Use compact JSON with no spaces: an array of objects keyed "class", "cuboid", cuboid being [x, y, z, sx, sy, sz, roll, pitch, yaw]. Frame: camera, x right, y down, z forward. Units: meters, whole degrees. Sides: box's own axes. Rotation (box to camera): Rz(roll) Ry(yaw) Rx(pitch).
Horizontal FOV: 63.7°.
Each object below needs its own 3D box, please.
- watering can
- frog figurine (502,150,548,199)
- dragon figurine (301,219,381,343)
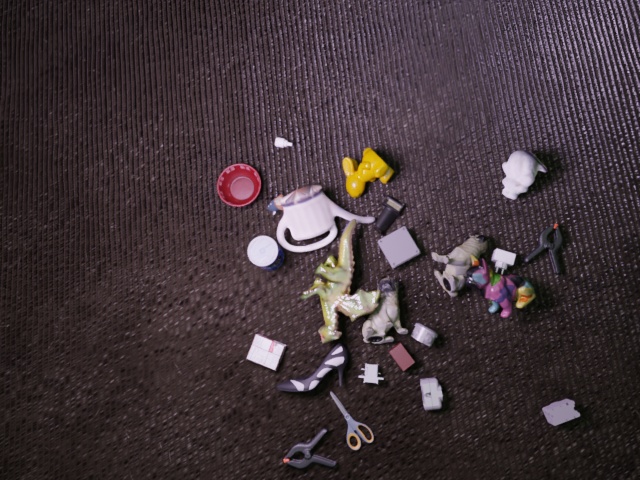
[{"class":"watering can","cuboid":[0.005,-0.090,1.789,0.348,0.105,0.221,-21,107,-5]},{"class":"frog figurine","cuboid":[0.678,-0.227,1.772,0.159,0.121,0.140,-42,45,5]},{"class":"dragon figurine","cuboid":[0.093,0.152,1.713,0.244,0.121,0.411,31,88,18]}]
